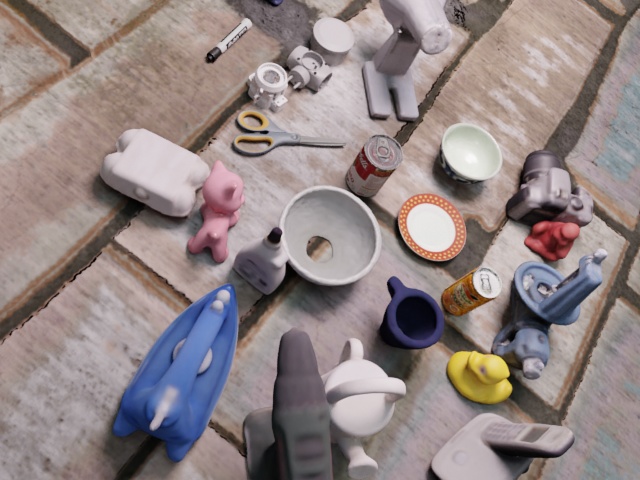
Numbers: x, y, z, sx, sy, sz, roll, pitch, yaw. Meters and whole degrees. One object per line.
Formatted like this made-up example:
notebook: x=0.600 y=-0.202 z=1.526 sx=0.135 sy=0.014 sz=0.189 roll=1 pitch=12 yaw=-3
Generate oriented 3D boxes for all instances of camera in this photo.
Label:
camera: x=0.436 y=-0.099 z=1.073 sx=0.143 sy=0.100 sz=0.137 roll=15 pitch=64 yaw=-11

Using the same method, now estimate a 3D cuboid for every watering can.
watering can: x=0.050 y=0.219 z=0.759 sx=0.101 sy=0.194 sz=0.173 roll=-15 pitch=73 yaw=-23

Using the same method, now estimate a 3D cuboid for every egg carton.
egg carton: x=-0.250 y=-0.101 z=0.871 sx=0.150 sy=0.069 sz=0.107 roll=25 pitch=62 yaw=-6

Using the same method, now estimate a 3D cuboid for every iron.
iron: x=-0.164 y=0.146 z=0.751 sx=0.119 sy=0.141 sz=0.258 roll=26 pitch=62 yaw=-5

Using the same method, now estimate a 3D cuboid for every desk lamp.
desk lamp: x=0.162 y=-0.360 z=1.034 sx=0.118 sy=0.213 sz=0.203 roll=0 pitch=68 yaw=-17

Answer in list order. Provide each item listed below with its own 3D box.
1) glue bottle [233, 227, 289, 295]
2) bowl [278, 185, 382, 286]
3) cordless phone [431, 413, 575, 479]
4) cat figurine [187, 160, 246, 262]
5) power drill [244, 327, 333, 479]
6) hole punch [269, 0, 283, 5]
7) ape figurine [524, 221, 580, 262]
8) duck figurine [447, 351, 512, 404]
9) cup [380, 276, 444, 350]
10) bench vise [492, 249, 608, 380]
glue bottle: x=-0.076 y=0.022 z=0.815 sx=0.078 sy=0.173 sz=0.037 roll=40 pitch=62 yaw=2
bowl: x=0.008 y=0.003 z=0.906 sx=0.168 sy=0.074 sz=0.167 roll=7 pitch=66 yaw=-15
cordless phone: x=0.253 y=0.302 z=0.793 sx=0.148 sy=0.185 sz=0.094 roll=-34 pitch=81 yaw=-27
cat figurine: x=-0.149 y=-0.047 z=0.853 sx=0.067 sy=0.117 sz=0.128 roll=15 pitch=64 yaw=-11
power drill: x=-0.040 y=0.243 z=0.712 sx=0.076 sy=0.208 sz=0.229 roll=-3 pitch=68 yaw=-19
hole punch: x=-0.088 y=-0.528 z=1.096 sx=0.101 sy=0.091 sz=0.109 roll=29 pitch=62 yaw=-4
ape figurine: x=0.430 y=-0.005 z=1.035 sx=0.076 sy=0.092 sz=0.078 roll=-8 pitch=70 yaw=-21
duck figurine: x=0.261 y=0.209 z=0.892 sx=0.104 sy=0.086 sz=0.077 roll=34 pitch=62 yaw=-1
cup: x=0.124 y=0.120 z=0.882 sx=0.092 sy=0.095 sz=0.117 roll=-22 pitch=76 yaw=-25
bench vise: x=0.370 y=0.112 z=0.893 sx=0.122 sy=0.219 sz=0.207 roll=8 pitch=65 yaw=-14
